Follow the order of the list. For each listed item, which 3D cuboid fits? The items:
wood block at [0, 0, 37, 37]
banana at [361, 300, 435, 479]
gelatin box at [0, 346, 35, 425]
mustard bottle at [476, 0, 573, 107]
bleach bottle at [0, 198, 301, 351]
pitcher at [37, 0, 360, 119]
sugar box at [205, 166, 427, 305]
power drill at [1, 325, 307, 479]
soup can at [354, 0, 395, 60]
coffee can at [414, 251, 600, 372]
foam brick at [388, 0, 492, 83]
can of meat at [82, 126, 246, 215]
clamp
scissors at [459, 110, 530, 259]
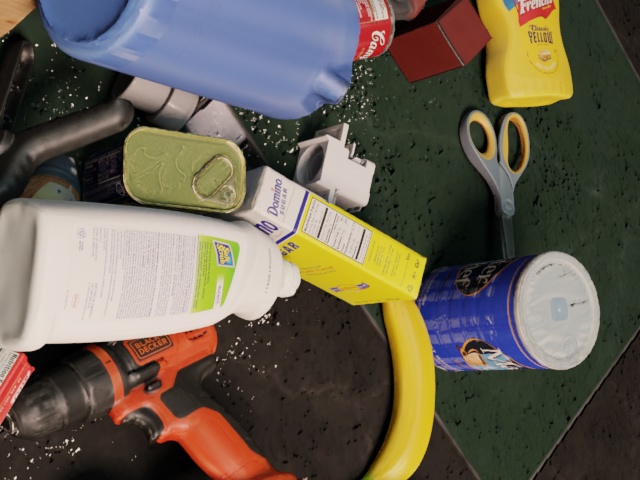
[{"bbox_3d":[-0.291,-0.224,0.719,0.205,0.090,0.091,17,73,-32],"label":"wood block"},{"bbox_3d":[0.074,0.137,0.961,0.069,0.037,0.198,20,72,-32],"label":"banana"},{"bbox_3d":[-0.248,0.096,0.713,0.089,0.030,0.073,22,66,10],"label":"gelatin box"},{"bbox_3d":[0.205,-0.235,1.096,0.096,0.058,0.191,-6,86,-32],"label":"mustard bottle"},{"bbox_3d":[-0.112,0.030,0.774,0.250,0.068,0.102,7,93,-46],"label":"bleach bottle"},{"bbox_3d":[-0.092,-0.174,0.790,0.242,0.149,0.145,3,85,-57],"label":"pitcher"},{"bbox_3d":[-0.006,0.001,0.889,0.176,0.094,0.048,26,69,-30],"label":"sugar box"},{"bbox_3d":[-0.112,0.148,0.768,0.184,0.057,0.188,-25,71,-41],"label":"power drill"},{"bbox_3d":[0.006,-0.188,0.940,0.102,0.069,0.068,-18,94,-36],"label":"soup can"},{"bbox_3d":[0.167,0.068,0.973,0.102,0.141,0.103,6,80,-35],"label":"coffee can"},{"bbox_3d":[0.110,-0.189,1.010,0.053,0.078,0.051,-47,111,-30],"label":"foam brick"},{"bbox_3d":[-0.121,-0.046,0.818,0.101,0.084,0.057,5,80,-35],"label":"can of meat"},{"bbox_3d":[-0.215,-0.063,0.749,0.171,0.120,0.039,-58,152,-22],"label":"clamp"},{"bbox_3d":[0.169,-0.045,1.059,0.096,0.016,0.201,25,63,-25],"label":"scissors"}]
